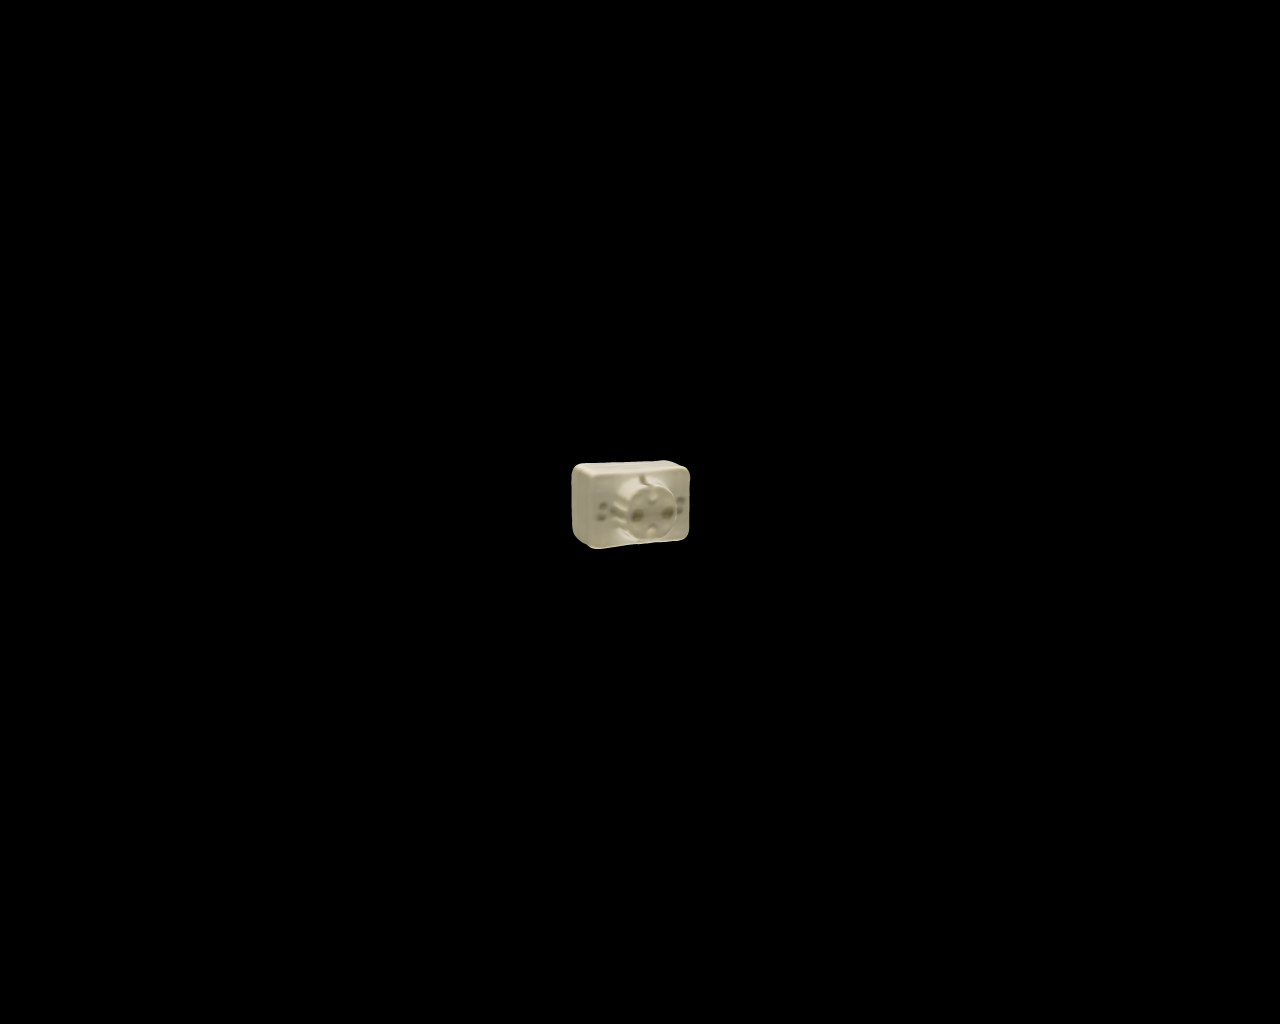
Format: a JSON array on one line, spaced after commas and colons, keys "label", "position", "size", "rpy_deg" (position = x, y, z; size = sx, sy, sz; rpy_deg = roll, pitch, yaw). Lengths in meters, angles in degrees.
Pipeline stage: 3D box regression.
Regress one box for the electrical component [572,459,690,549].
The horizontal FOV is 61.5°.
[{"label": "electrical component", "position": [0.001, -0.003, 0.650], "size": [0.066, 0.047, 0.077], "rpy_deg": [-4, 12, -20]}]
